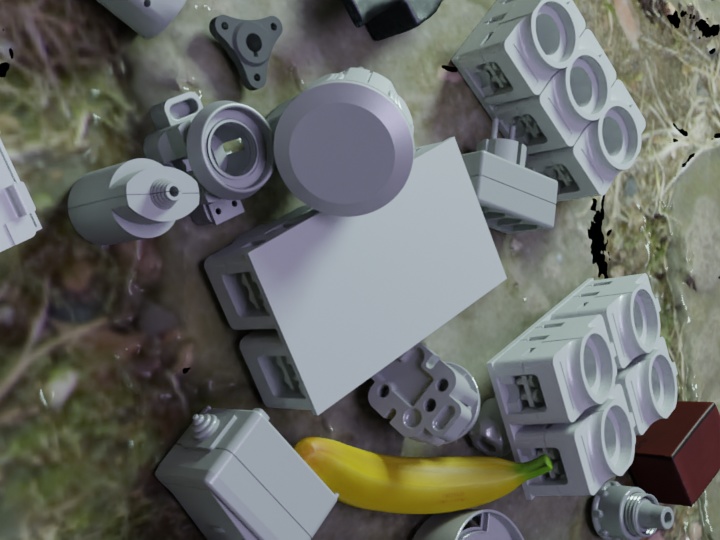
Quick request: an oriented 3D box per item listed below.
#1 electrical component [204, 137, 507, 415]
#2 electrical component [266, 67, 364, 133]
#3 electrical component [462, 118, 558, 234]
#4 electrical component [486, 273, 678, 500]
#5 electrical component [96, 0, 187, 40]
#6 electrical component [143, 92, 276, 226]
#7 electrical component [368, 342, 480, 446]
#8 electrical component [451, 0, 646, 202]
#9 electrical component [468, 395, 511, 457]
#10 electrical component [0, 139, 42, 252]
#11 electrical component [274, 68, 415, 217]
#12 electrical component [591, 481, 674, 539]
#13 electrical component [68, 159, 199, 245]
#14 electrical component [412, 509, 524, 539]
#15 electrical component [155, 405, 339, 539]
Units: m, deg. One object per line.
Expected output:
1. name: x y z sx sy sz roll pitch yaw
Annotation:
1. electrical component: 0.000 0.000 0.697 0.186 0.060 0.105 -32 107 -37
2. electrical component: -0.015 -0.099 0.695 0.047 0.066 0.076 60 25 -19
3. electrical component: 0.103 -0.074 0.797 0.083 0.047 0.075 16 76 -38
4. electrical component: 0.178 0.081 0.811 0.186 0.060 0.105 -30 106 -51
5. electrical component: -0.131 -0.186 0.614 0.077 0.043 0.079 37 64 -31
6. electrical component: -0.086 -0.067 0.633 0.058 0.057 0.078 -30 105 -37
7. electrical component: 0.047 0.085 0.724 0.058 0.078 0.057 -52 146 3
8. electrical component: 0.153 -0.138 0.834 0.150 0.062 0.089 51 58 -25
9. electrical component: 0.107 0.106 0.794 0.035 0.035 0.061 52 55 -24
10. electrical component: -0.211 -0.061 0.525 0.079 0.063 0.121 -32 106 -37
11. electrical component: -0.007 -0.076 0.628 0.080 0.080 0.051 60 19 -19
12. electrical component: 0.221 0.196 0.863 0.048 0.062 0.048 4 84 -39
13. electrical component: -0.122 -0.038 0.586 0.043 0.081 0.043 4 84 -39
14. electrical component: 0.079 0.214 0.742 0.099 0.064 0.099 4 84 -39
15. electrical component: -0.072 0.124 0.626 0.096 0.062 0.061 52 57 -24
